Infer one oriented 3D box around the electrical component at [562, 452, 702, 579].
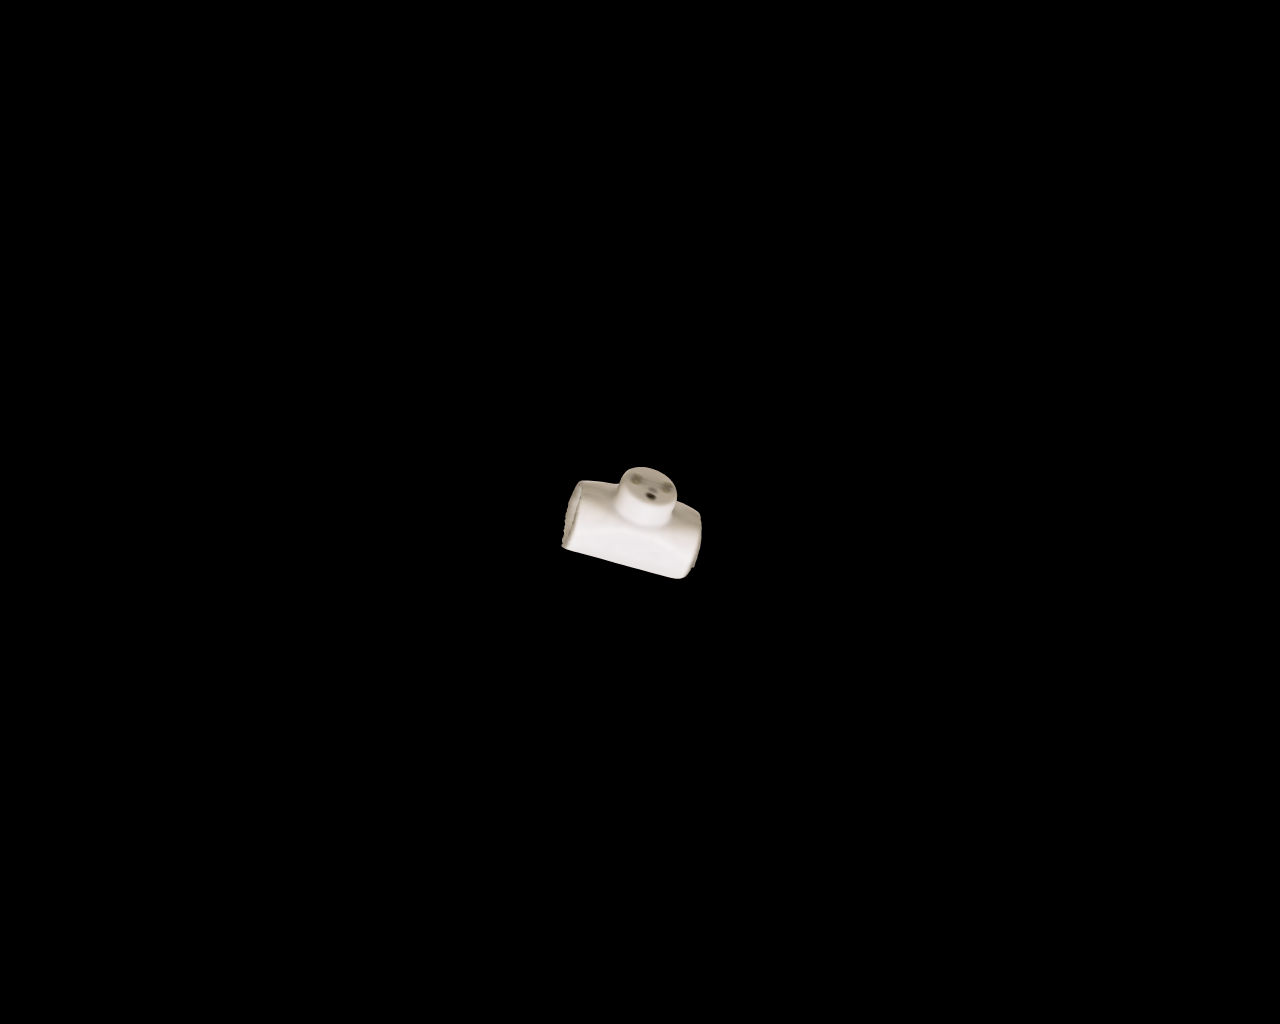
[{"bbox_3d":[0.001,-0.003,0.650,0.077,0.079,0.044,15,36,-11],"label":"electrical component"}]
